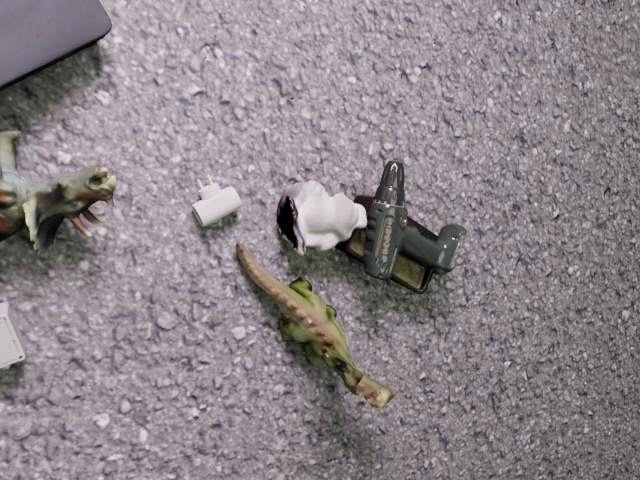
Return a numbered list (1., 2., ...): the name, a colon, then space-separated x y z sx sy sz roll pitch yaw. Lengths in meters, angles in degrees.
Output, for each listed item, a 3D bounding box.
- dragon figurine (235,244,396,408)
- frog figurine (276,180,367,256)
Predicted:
1. dragon figurine: 0.003 0.176 0.941 0.123 0.245 0.404 -47 117 -7
2. frog figurine: 0.003 -0.049 0.976 0.161 0.122 0.137 -19 90 -29
